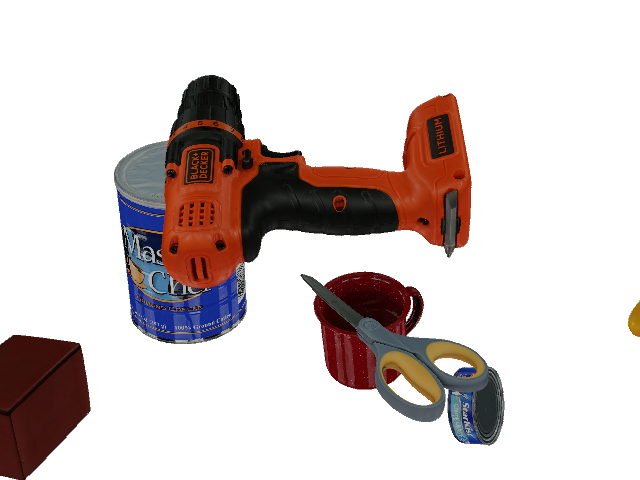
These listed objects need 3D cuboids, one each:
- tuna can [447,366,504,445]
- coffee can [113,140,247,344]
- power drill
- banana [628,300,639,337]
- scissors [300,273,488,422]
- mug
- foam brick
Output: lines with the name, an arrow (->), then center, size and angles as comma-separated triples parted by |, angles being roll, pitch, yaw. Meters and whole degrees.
tuna can -> 0.172, 0.182, 1.179 | 0.034, 0.086, 0.086 | -3, -2, 31
coffee can -> -0.115, 0.001, 0.895 | 0.103, 0.140, 0.103 | 0, 34, 0
power drill -> -0.005, -0.048, 0.669 | 0.187, 0.057, 0.184 | -5, 44, 2
banana -> 0.295, 0.031, 0.702 | 0.198, 0.037, 0.069 | -2, 33, 1
scissors -> 0.060, 0.073, 0.846 | 0.096, 0.016, 0.202 | -8, 33, -17
mug -> 0.052, 0.086, 1.047 | 0.117, 0.081, 0.093 | -27, 43, -26
foam brick -> -0.188, 0.102, 0.666 | 0.053, 0.051, 0.078 | 6, 28, 21
